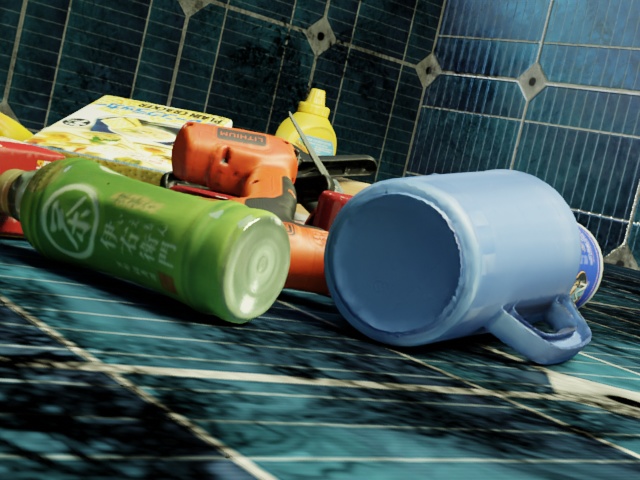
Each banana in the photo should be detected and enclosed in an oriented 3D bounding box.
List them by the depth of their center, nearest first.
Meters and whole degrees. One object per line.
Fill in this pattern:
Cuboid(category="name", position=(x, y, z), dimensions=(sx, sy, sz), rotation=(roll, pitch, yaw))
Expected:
Cuboid(category="banana", position=(-0.365, -0.112, 1.351), dimensions=(0.070, 0.037, 0.198), rotation=(39, -4, 10))

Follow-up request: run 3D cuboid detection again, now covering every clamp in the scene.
Cuboid(category="clamp", position=(-0.080, -0.046, 1.089), dimensions=(0.164, 0.036, 0.210), rotation=(3, -4, -8))
Cuboid(category="clamp", position=(-0.032, -0.072, 1.203), dimensions=(0.172, 0.039, 0.120), rotation=(11, 34, 18))

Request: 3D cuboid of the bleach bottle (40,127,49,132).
Cuboid(category="bleach bottle", position=(-0.222, -0.071, 1.293), dimensions=(0.251, 0.068, 0.102), rotation=(18, -1, 18))

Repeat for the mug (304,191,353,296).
Cuboid(category="mug", position=(0.024, 0.004, 0.906), dimensions=(0.093, 0.081, 0.117), rotation=(9, 6, -38))

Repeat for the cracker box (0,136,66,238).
Cuboid(category="cracker box", position=(-0.322, -0.059, 0.770), dimensions=(0.214, 0.072, 0.164), rotation=(16, 6, 29))

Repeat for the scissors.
Cuboid(category="scissors", position=(0.011, -0.039, 1.081), dimensions=(0.202, 0.016, 0.096), rotation=(53, 28, -3))

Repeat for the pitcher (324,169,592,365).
Cuboid(category="pitcher", position=(0.107, 0.018, 0.772), dimensions=(0.149, 0.145, 0.242), rotation=(2, 3, 26))

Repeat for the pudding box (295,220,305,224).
Cuboid(category="pudding box", position=(-0.007, 0.001, 1.124), dimensions=(0.090, 0.039, 0.113), rotation=(14, 4, 33))

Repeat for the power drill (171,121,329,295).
Cuboid(category="power drill", position=(-0.076, -0.027, 0.829), dimensions=(0.184, 0.057, 0.187), rotation=(11, 29, -15))

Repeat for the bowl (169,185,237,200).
Cuboid(category="bowl", position=(-0.092, -0.012, 0.950), dimensions=(0.162, 0.055, 0.162), rotation=(13, 4, -1))

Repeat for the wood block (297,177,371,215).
Cuboid(category="wood block", position=(0.028, -0.028, 1.278), dimensions=(0.206, 0.091, 0.090), rotation=(14, 4, 11))

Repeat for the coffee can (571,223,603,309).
Cuboid(category="coffee can", position=(0.212, 0.024, 1.066), dimensions=(0.103, 0.103, 0.140), rotation=(16, 5, 31))

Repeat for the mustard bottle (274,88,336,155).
Cuboid(category="mustard bottle", position=(-0.025, -0.101, 1.382), dimensions=(0.096, 0.192, 0.058), rotation=(10, 7, -45))
